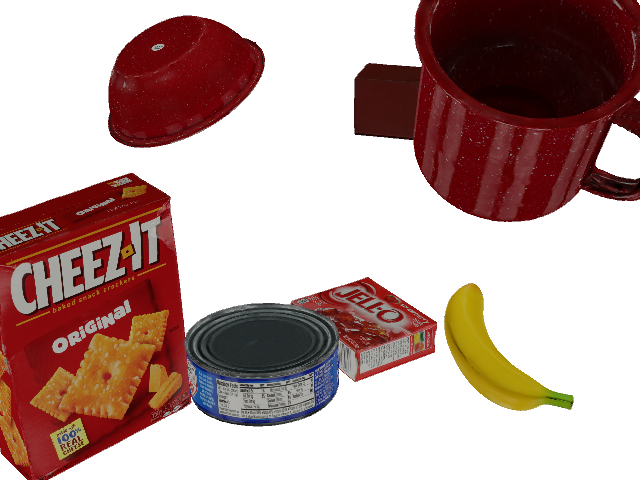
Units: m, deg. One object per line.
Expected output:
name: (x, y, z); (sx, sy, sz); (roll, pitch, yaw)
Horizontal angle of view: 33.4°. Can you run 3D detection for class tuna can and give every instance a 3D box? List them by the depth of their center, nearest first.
tuna can: (-0.032, 0.068, 0.595); (0.086, 0.034, 0.086); (-2, 22, 0)

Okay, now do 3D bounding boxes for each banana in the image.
banana: (0.149, 0.097, 0.960); (0.069, 0.037, 0.198); (5, 28, -23)

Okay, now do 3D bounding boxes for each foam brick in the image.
foam brick: (0.071, -0.117, 0.906); (0.078, 0.051, 0.053); (7, 25, 16)

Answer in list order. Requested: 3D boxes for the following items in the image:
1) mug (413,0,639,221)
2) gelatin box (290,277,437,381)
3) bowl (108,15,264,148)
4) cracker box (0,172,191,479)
mug: (0.093, -0.055, 0.446); (0.117, 0.093, 0.081); (30, -26, 16)
gelatin box: (0.031, 0.063, 0.794); (0.073, 0.030, 0.089); (-16, 30, -29)
bowl: (-0.135, -0.158, 0.980); (0.162, 0.162, 0.055); (0, -44, 32)
cracker box: (-0.196, 0.073, 0.885); (0.163, 0.214, 0.072); (-24, 36, -35)
